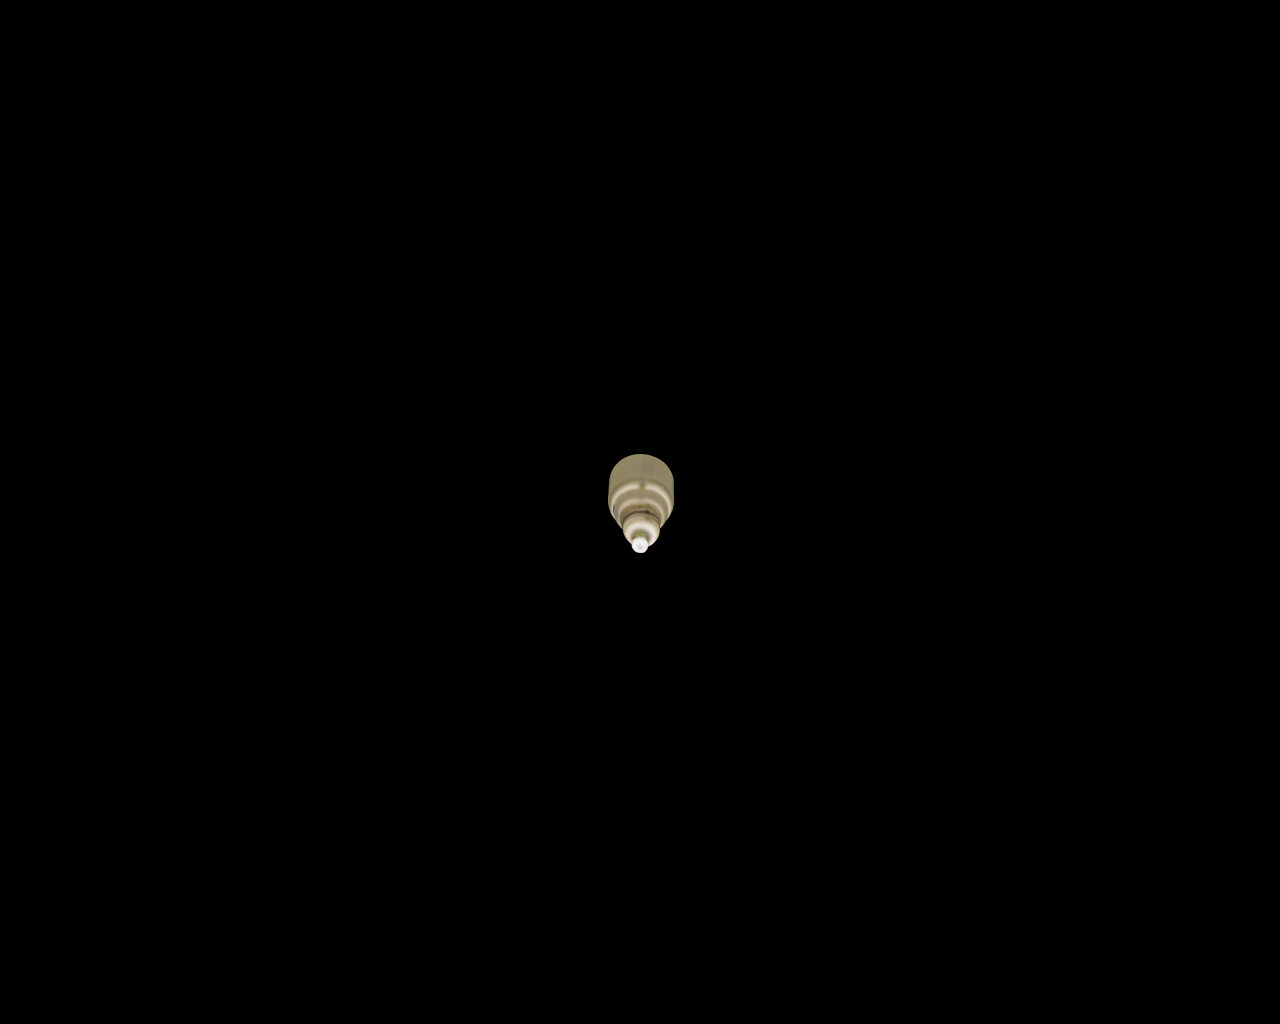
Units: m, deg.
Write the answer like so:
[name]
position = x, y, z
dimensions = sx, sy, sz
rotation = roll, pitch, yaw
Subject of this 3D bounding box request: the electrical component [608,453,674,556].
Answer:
[electrical component]
position = 0.001, -0.003, 0.650
dimensions = 0.040, 0.040, 0.078
rotation = 0, 36, 0
